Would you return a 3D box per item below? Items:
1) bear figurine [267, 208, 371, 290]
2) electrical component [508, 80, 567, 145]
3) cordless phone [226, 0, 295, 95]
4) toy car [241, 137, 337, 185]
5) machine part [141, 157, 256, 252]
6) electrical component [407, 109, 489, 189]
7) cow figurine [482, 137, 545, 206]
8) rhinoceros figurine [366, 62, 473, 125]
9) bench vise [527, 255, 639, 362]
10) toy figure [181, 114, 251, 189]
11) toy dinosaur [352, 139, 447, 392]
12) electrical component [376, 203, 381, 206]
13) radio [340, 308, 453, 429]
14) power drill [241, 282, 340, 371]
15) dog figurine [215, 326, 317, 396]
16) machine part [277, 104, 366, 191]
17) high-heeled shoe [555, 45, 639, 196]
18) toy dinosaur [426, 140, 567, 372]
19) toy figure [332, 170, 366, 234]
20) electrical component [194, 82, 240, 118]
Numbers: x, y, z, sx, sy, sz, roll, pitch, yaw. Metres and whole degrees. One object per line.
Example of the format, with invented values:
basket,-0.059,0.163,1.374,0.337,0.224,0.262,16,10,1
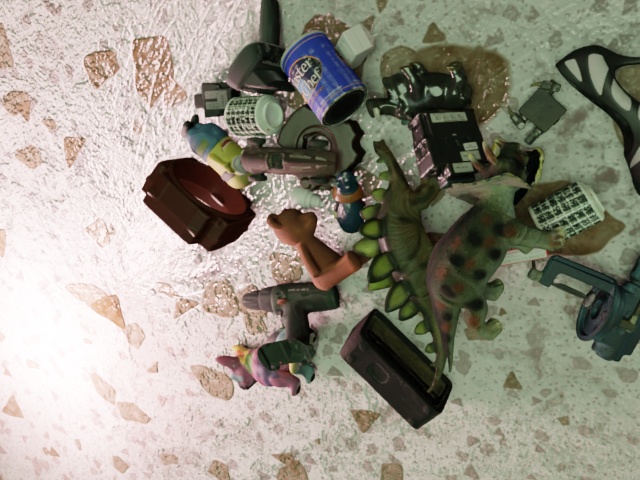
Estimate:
bear figurine,-0.006,-0.001,1.092,0.132,0.120,0.196,-34,85,22
electrical component,0.372,-0.222,0.916,0.102,0.045,0.078,-43,85,26
cordless phone,-0.110,-0.372,1.013,0.089,0.146,0.184,6,101,28
toy car,-0.065,-0.153,1.045,0.202,0.053,0.089,7,102,24
machine part,-0.246,-0.080,1.114,0.201,0.201,0.087,42,113,7
electrical component,0.225,-0.157,0.936,0.115,0.058,0.134,-6,74,-15
cow figurine,0.332,-0.090,0.959,0.098,0.068,0.167,16,111,11
rhinoceros figurine,0.178,-0.263,0.973,0.190,0.073,0.112,-3,114,20
bench vise,0.483,0.083,0.915,0.241,0.129,0.223,23,113,7
toy figure,-0.211,-0.185,1.137,0.180,0.089,0.082,37,71,2
toy dinosaur,0.175,0.038,0.993,0.199,0.105,0.471,-21,88,-2
electrical component,0.150,-0.043,1.066,0.094,0.021,0.063,14,109,17
radio,0.154,0.259,1.087,0.230,0.131,0.073,43,117,6
power drill,-0.075,0.171,1.122,0.232,0.207,0.085,-11,119,14
dog figurine,-0.126,0.260,1.216,0.219,0.108,0.191,10,109,22
machine part,0.000,-0.185,1.069,0.180,0.056,0.179,5,105,20
high-heeled shoe,0.463,-0.190,0.871,0.145,0.086,0.248,-1,99,25
toy dinosaur,0.248,0.030,0.881,0.192,0.131,0.404,27,102,-5
toy figure,0.054,-0.079,1.044,0.058,0.064,0.154,40,154,39
electrical component,-0.222,-0.296,1.132,0.119,0.048,0.074,6,106,19
